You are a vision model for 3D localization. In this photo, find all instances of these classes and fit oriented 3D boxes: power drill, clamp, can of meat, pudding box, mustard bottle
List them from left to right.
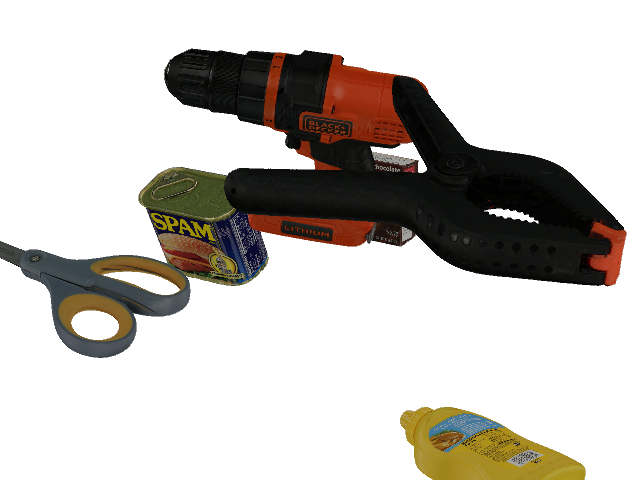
[{"bbox_3d":[-0.102,-0.011,0.950,0.102,0.084,0.057,12,46,31],"label":"can of meat"},{"bbox_3d":[-0.019,-0.068,0.795,0.184,0.057,0.188,11,-27,4],"label":"power drill"},{"bbox_3d":[0.048,-0.050,1.148,0.114,0.090,0.039,11,23,30],"label":"pudding box"},{"bbox_3d":[0.062,-0.024,0.582,0.164,0.036,0.210,-29,44,-32],"label":"clamp"},{"bbox_3d":[0.145,0.202,1.001,0.096,0.058,0.192,-16,25,-35],"label":"mustard bottle"}]

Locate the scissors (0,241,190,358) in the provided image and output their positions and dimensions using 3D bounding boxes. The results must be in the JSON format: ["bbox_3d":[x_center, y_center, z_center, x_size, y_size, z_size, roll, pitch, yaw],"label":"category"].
[{"bbox_3d":[-0.185,0.029,0.687,0.202,0.016,0.096,8,38,11],"label":"scissors"}]
